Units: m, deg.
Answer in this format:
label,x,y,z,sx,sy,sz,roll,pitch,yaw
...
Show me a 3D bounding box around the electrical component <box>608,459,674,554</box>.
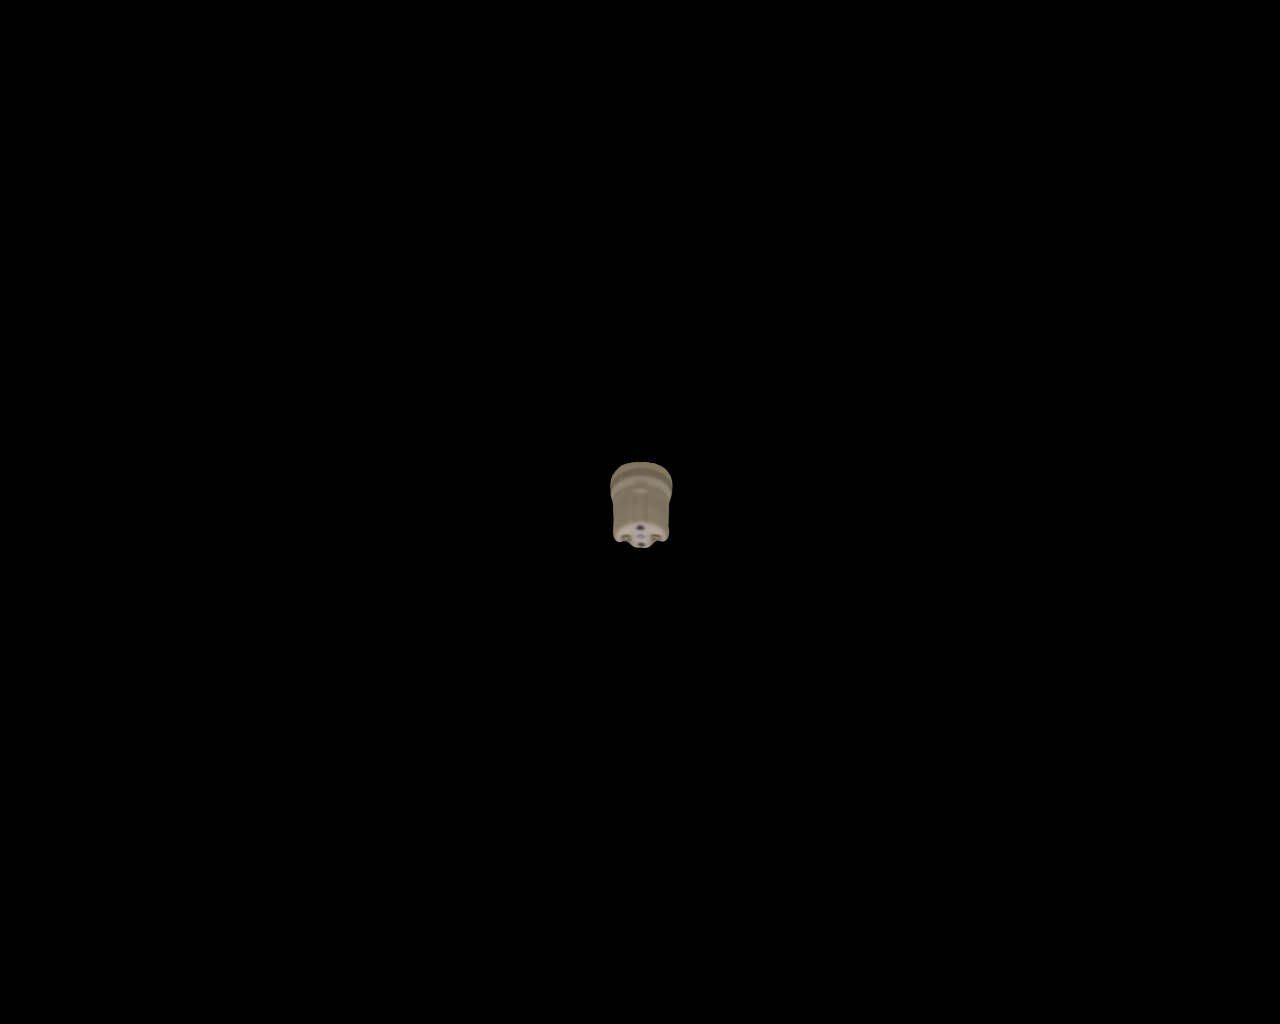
label,x,y,z,sx,sy,sz,roll,pitch,yaw
electrical component,0.001,-0.003,0.650,0.040,0.046,0.040,0,-39,0
